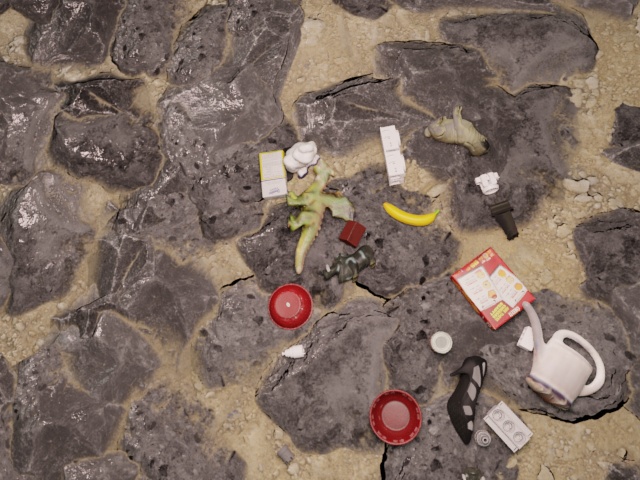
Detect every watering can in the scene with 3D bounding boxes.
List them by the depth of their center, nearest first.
[{"bbox_3d":[0.698,0.360,1.550,0.347,0.103,0.226,37,80,-3],"label":"watering can"}]

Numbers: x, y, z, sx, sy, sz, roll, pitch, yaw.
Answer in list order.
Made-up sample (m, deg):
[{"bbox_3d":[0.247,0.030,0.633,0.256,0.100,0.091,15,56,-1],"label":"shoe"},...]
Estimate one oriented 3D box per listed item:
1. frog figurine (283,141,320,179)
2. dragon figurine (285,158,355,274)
[{"bbox_3d":[-0.072,-0.308,1.855,0.137,0.157,0.124,-30,72,0],"label":"frog figurine"},{"bbox_3d":[0.006,-0.091,1.815,0.243,0.120,0.416,-7,74,-2],"label":"dragon figurine"}]
